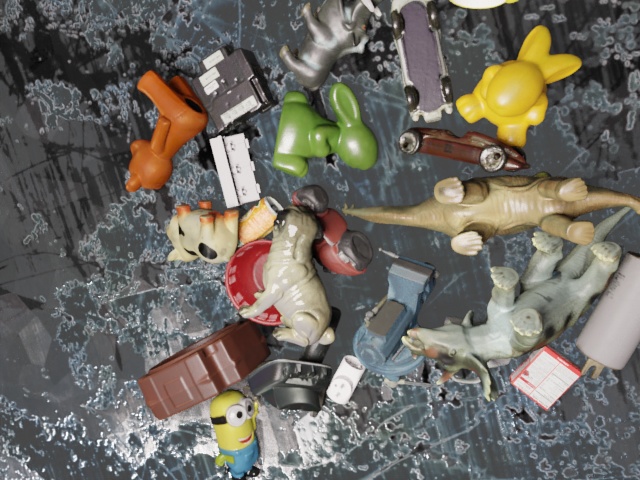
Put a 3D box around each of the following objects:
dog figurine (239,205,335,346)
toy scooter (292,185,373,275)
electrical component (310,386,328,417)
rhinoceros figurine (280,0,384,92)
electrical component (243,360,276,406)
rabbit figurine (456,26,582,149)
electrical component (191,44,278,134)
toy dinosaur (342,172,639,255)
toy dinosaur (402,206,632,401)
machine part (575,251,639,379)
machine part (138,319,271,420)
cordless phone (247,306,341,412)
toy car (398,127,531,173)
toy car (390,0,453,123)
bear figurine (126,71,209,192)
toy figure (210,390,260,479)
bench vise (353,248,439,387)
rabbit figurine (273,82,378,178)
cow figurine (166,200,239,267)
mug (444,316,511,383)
[{"bbox_3d":[-0.021,0.058,0.860,0.172,0.121,0.190,26,109,-5],"label":"dog figurine"},{"bbox_3d":[-0.002,-0.003,0.932,0.135,0.075,0.183,-30,105,42],"label":"toy scooter"},{"bbox_3d":[-0.019,0.287,1.019,0.063,0.021,0.094,12,102,15],"label":"electrical component"},{"bbox_3d":[0.021,-0.331,0.868,0.112,0.073,0.190,43,109,6],"label":"rhinoceros figurine"},{"bbox_3d":[-0.104,0.274,1.033,0.102,0.045,0.078,-23,65,16],"label":"electrical component"},{"bbox_3d":[0.285,-0.210,0.762,0.162,0.173,0.122,-44,82,23],"label":"rabbit figurine"},{"bbox_3d":[-0.154,-0.269,0.939,0.115,0.058,0.134,-25,92,17],"label":"electrical component"},{"bbox_3d":[0.233,-0.045,0.791,0.472,0.198,0.105,2,100,22],"label":"toy dinosaur"},{"bbox_3d":[0.325,0.099,0.802,0.131,0.405,0.192,51,157,35],"label":"toy dinosaur"},{"bbox_3d":[0.464,0.107,0.816,0.079,0.079,0.243,25,107,11],"label":"machine part"},{"bbox_3d":[-0.207,0.226,0.969,0.201,0.201,0.087,-28,88,19],"label":"machine part"},{"bbox_3d":[-0.030,0.197,0.936,0.089,0.146,0.184,21,89,46],"label":"cordless phone"},{"bbox_3d":[0.213,-0.138,0.805,0.202,0.089,0.053,20,106,39],"label":"toy car"},{"bbox_3d":[0.161,-0.286,0.846,0.074,0.056,0.201,-11,98,12],"label":"toy car"},{"bbox_3d":[-0.292,-0.185,0.967,0.196,0.120,0.132,-43,83,24],"label":"bear figurine"},{"bbox_3d":[-0.168,0.385,1.052,0.089,0.082,0.180,-2,102,14],"label":"toy figure"},{"bbox_3d":[0.130,0.149,0.891,0.129,0.224,0.240,11,133,19],"label":"bench vise"},{"bbox_3d":[0.017,-0.176,0.895,0.170,0.121,0.159,11,97,-4],"label":"rabbit figurine"},{"bbox_3d":[-0.215,-0.004,0.966,0.195,0.085,0.127,16,112,48],"label":"cow figurine"},{"bbox_3d":[0.260,0.185,0.889,0.107,0.081,0.109,3,92,7],"label":"mug"}]
